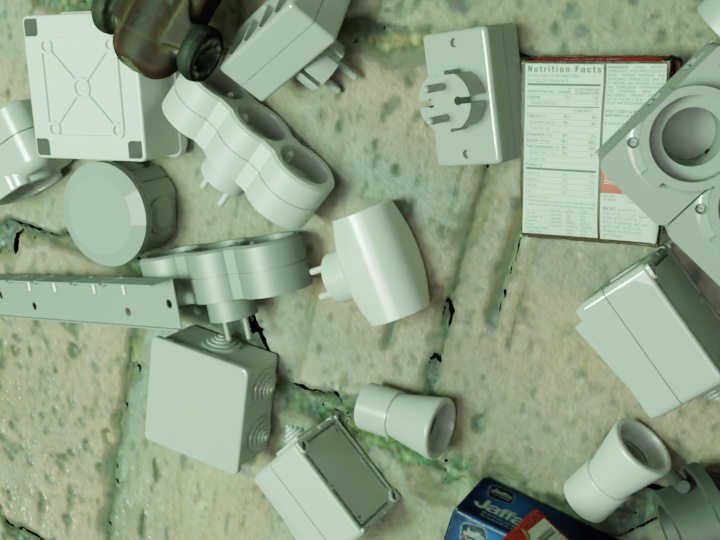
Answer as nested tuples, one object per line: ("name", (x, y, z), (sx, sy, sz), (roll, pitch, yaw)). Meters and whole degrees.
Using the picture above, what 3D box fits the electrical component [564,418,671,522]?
("electrical component", (0.163, 0.132, 0.694), (0.044, 0.044, 0.065), (44, 124, 12))

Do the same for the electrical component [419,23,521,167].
("electrical component", (0.062, -0.105, 0.660), (0.047, 0.076, 0.083), (1, 104, 39))

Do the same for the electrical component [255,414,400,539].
("electrical component", (-0.030, 0.158, 0.793), (0.061, 0.062, 0.096), (-43, 82, 30))

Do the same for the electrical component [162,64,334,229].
("electrical component", (-0.089, -0.078, 0.767), (0.138, 0.052, 0.073), (45, 119, 10))

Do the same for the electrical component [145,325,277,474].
("electrical component", (-0.114, 0.097, 0.830), (0.100, 0.048, 0.099), (17, 111, 24))

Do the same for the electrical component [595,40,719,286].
("electrical component", (0.213, -0.039, 0.580), (0.150, 0.061, 0.089), (44, 107, -2))

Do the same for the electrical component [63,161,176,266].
("electrical component", (-0.184, -0.046, 0.829), (0.080, 0.051, 0.080), (8, 107, 27))

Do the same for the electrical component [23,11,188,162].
("electrical component", (-0.190, -0.138, 0.804), (0.109, 0.056, 0.108), (5, 106, 28))

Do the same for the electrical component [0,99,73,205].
("electrical component", (-0.279, -0.091, 0.867), (0.095, 0.054, 0.059), (-26, 90, 31))

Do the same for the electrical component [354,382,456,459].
("electrical component", (0.029, 0.103, 0.759), (0.065, 0.044, 0.044), (14, 110, 30))

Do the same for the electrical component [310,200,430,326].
("electrical component", (0.000, 0.000, 0.745), (0.079, 0.043, 0.077), (-18, 94, 31))

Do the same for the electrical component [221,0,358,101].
("electrical component", (-0.036, -0.146, 0.721), (0.076, 0.047, 0.083), (36, 138, -23))

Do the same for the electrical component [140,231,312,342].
("electrical component", (-0.097, 0.017, 0.798), (0.138, 0.052, 0.073), (-6, 100, 30))

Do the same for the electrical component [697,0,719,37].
("electrical component", (0.238, -0.142, 0.577), (0.079, 0.043, 0.077), (49, 120, 9))

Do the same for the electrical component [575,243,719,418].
("electrical component", (0.182, 0.043, 0.647), (0.061, 0.062, 0.096), (-37, 84, 31))
